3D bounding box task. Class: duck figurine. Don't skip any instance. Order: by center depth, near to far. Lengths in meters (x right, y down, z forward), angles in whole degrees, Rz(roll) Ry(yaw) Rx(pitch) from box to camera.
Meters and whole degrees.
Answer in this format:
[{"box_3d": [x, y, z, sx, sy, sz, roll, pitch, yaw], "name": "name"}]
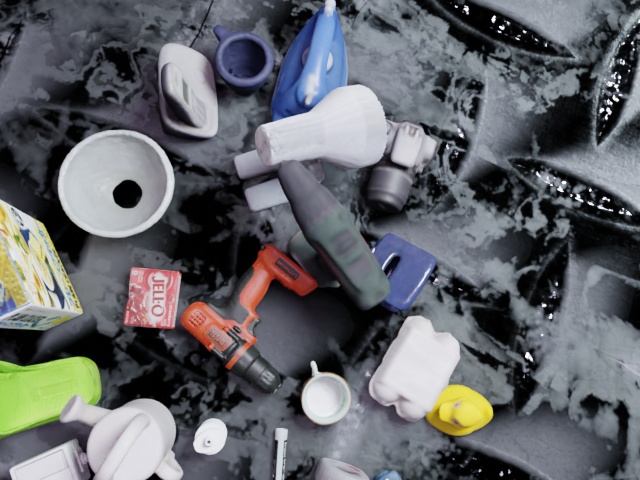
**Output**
[{"box_3d": [0.220, 0.265, 0.879, 0.104, 0.086, 0.077, 5, 79, -6], "name": "duck figurine"}]

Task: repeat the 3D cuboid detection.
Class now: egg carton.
[{"box_3d": [0.148, 0.200, 0.890, 0.107, 0.069, 0.150, 32, 78, -1], "name": "egg carton"}]

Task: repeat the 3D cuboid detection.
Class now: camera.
[{"box_3d": [0.107, -0.123, 0.925, 0.143, 0.100, 0.137, 19, 78, -3], "name": "camera"}]

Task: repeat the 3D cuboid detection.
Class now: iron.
[{"box_3d": [-0.004, -0.296, 0.921, 0.118, 0.141, 0.258, 12, 79, -5], "name": "iron"}]

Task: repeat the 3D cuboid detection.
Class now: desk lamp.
[{"box_3d": [-0.020, -0.133, 0.853, 0.203, 0.213, 0.118, -19, 83, -10], "name": "desk lamp"}]

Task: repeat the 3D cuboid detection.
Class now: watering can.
[{"box_3d": [-0.262, 0.270, 0.761, 0.173, 0.194, 0.101, 13, 79, -4], "name": "watering can"}]

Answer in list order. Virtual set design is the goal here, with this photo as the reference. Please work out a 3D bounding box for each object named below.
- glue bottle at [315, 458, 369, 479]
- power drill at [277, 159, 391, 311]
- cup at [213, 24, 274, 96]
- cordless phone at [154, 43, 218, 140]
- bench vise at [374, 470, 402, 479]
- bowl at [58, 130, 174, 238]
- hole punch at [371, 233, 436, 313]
[{"box_3d": [0.039, 0.344, 0.797, 0.078, 0.173, 0.037, 16, 78, -4], "name": "glue bottle"}, {"box_3d": [0.008, 0.003, 0.835, 0.076, 0.208, 0.229, -38, 86, -11], "name": "power drill"}, {"box_3d": [-0.131, -0.283, 0.926, 0.092, 0.095, 0.118, -40, 87, -12], "name": "cup"}, {"box_3d": [-0.207, -0.241, 0.863, 0.094, 0.185, 0.147, -7, 81, -8], "name": "cordless phone"}, {"box_3d": [0.159, 0.422, 0.775, 0.207, 0.219, 0.121, 43, 78, 2], "name": "bench vise"}, {"box_3d": [-0.304, -0.079, 0.878, 0.167, 0.074, 0.167, 1, 80, -7], "name": "bowl"}, {"box_3d": [0.113, 0.052, 0.900, 0.101, 0.091, 0.109, 34, 78, 0], "name": "hole punch"}]
